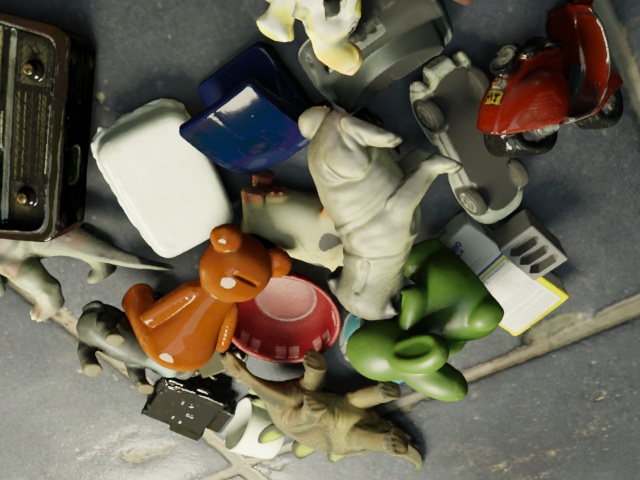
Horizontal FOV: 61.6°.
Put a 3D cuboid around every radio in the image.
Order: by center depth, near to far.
[{"bbox_3d":[-0.319,-0.115,0.565,0.131,0.073,0.229,9,104,-3],"label":"radio"}]

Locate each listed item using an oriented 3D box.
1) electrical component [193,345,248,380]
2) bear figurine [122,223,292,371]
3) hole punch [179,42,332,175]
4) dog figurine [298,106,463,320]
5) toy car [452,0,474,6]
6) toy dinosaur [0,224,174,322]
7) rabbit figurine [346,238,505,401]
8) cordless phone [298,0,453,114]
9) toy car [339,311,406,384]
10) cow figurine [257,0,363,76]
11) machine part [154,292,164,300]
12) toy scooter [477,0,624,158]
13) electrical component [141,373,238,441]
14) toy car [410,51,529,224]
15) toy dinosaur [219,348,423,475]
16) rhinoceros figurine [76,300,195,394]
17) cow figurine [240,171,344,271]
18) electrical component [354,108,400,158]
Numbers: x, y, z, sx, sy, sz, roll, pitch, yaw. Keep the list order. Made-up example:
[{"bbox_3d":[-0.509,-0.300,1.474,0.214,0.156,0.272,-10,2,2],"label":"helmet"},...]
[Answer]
[{"bbox_3d":[-0.158,0.173,0.808,0.102,0.045,0.078,-27,89,17],"label":"electrical component"},{"bbox_3d":[-0.135,0.054,0.634,0.120,0.132,0.195,24,107,-36],"label":"bear figurine"},{"bbox_3d":[-0.071,-0.124,0.568,0.142,0.092,0.115,-27,121,28],"label":"hole punch"},{"bbox_3d":[0.031,-0.021,0.548,0.172,0.121,0.190,25,101,0],"label":"dog figurine"},{"bbox_3d":[0.152,-0.300,0.439,0.089,0.053,0.202,20,105,-13],"label":"toy car"},{"bbox_3d":[-0.401,0.003,0.674,0.405,0.131,0.191,-15,122,6],"label":"toy dinosaur"},{"bbox_3d":[0.115,0.109,0.606,0.170,0.159,0.121,-35,121,2],"label":"rabbit figurine"},{"bbox_3d":[0.027,-0.230,0.514,0.147,0.089,0.184,-30,105,22],"label":"cordless phone"},{"bbox_3d":[0.083,0.134,0.737,0.103,0.109,0.161,-12,138,41],"label":"toy car"},{"bbox_3d":[-0.019,-0.215,0.448,0.167,0.068,0.098,30,108,-17],"label":"cow figurine"},{"bbox_3d":[-0.256,0.129,0.789,0.139,0.039,0.084,-37,122,23],"label":"machine part"},{"bbox_3d":[0.224,-0.161,0.516,0.184,0.075,0.135,-20,113,-23],"label":"toy scooter"},{"bbox_3d":[-0.202,0.256,0.857,0.134,0.058,0.115,26,124,-12],"label":"electrical component"},{"bbox_3d":[0.163,-0.105,0.583,0.073,0.056,0.201,-35,116,-2],"label":"toy car"},{"bbox_3d":[0.035,0.276,0.813,0.471,0.105,0.198,34,137,-25],"label":"toy dinosaur"},{"bbox_3d":[-0.226,0.137,0.706,0.190,0.112,0.073,27,105,-39],"label":"rhinoceros figurine"},{"bbox_3d":[-0.001,-0.002,0.653,0.195,0.085,0.127,12,125,-1],"label":"cow figurine"},{"bbox_3d":[0.044,-0.117,0.609,0.063,0.021,0.094,-36,113,24],"label":"electrical component"}]
